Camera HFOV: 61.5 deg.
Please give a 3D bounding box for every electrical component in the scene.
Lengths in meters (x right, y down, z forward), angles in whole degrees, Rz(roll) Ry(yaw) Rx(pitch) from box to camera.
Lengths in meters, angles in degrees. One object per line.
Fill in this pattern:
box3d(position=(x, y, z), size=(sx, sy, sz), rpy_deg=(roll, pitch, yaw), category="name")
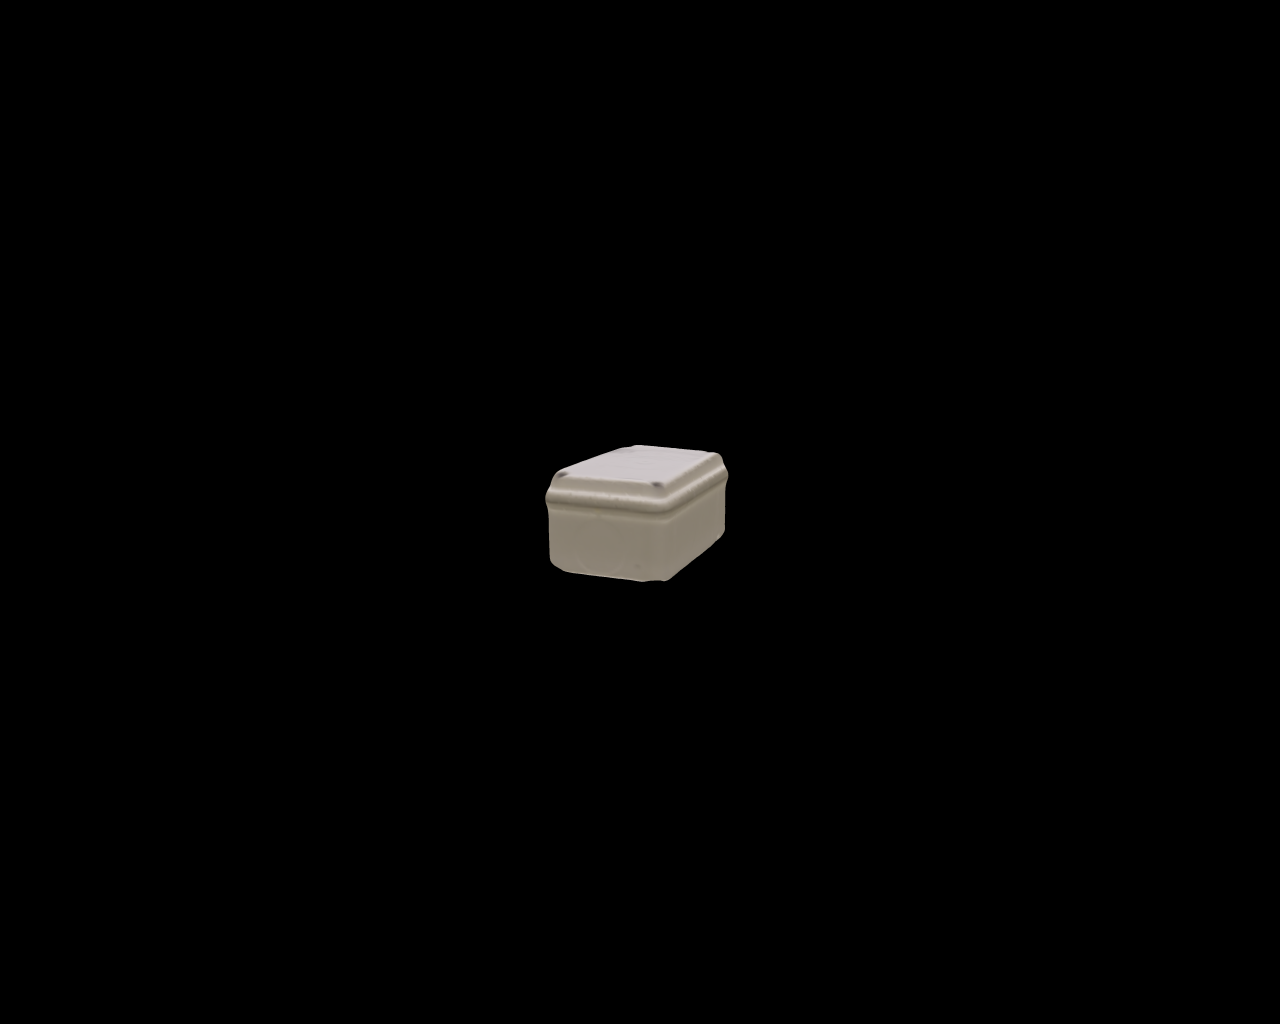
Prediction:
box3d(position=(0.001, -0.003, 0.650), size=(0.078, 0.057, 0.113), rpy_deg=(6, 15, 23), category="electrical component")
